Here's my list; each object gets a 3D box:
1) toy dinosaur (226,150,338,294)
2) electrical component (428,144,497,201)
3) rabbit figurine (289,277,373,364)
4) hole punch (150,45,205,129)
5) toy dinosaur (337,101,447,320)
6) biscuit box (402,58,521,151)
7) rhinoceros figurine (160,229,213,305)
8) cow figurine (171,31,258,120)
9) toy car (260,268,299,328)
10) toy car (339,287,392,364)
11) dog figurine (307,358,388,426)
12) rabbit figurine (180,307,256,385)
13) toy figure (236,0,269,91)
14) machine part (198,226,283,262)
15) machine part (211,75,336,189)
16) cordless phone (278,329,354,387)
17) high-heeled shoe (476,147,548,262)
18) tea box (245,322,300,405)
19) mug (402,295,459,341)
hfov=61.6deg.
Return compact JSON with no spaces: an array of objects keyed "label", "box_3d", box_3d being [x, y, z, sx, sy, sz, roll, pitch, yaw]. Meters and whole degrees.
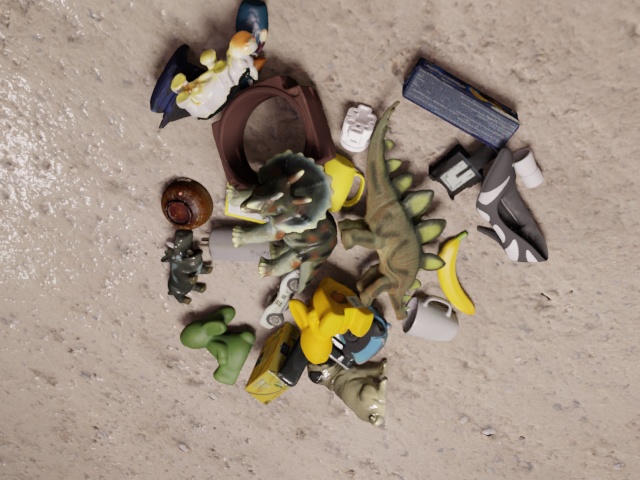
[{"label":"toy dinosaur","box_3d":[-0.037,-0.017,0.956,0.192,0.131,0.404,-11,151,18]},{"label":"electrical component","box_3d":[0.265,-0.136,0.984,0.075,0.048,0.119,41,120,-11]},{"label":"rabbit figurine","box_3d":[0.001,0.173,1.112,0.163,0.122,0.173,42,124,36]},{"label":"hole punch","box_3d":[-0.264,-0.289,0.992,0.092,0.116,0.142,44,120,-3]},{"label":"toy dinosaur","box_3d":[0.135,-0.024,1.035,0.199,0.105,0.470,-18,122,0]},{"label":"biscuit box","box_3d":[0.241,-0.234,0.926,0.203,0.059,0.062,29,123,-4]},{"label":"rhinoceros figurine","box_3d":[-0.307,0.058,1.223,0.112,0.073,0.190,32,131,18]},{"label":"cow figurine","box_3d":[-0.163,-0.273,0.917,0.167,0.068,0.098,-36,150,8]},{"label":"toy car","box_3d":[-0.077,0.117,1.199,0.056,0.073,0.201,28,122,-4]},{"label":"toy car","box_3d":[0.092,0.183,1.175,0.109,0.103,0.162,-48,59,26]},{"label":"dog figurine","box_3d":[0.058,0.348,1.248,0.191,0.172,0.121,4,110,3]},{"label":"rabbit figurine","box_3d":[-0.251,0.244,1.288,0.170,0.121,0.159,25,116,-4]},{"label":"toy figure","box_3d":[-0.123,-0.342,0.955,0.058,0.064,0.154,-8,131,-25]},{"label":"machine part","box_3d":[-0.147,0.010,1.152,0.243,0.079,0.079,3,120,13]},{"label":"machine part","box_3d":[-0.087,-0.182,0.981,0.201,0.087,0.201,-16,92,24]},{"label":"cordless phone","box_3d":[-0.001,0.263,1.197,0.146,0.184,0.089,40,144,-9]},{"label":"high-heeled shoe","box_3d":[0.362,-0.052,0.966,0.145,0.086,0.248,25,149,23]},{"label":"tea box","box_3d":[-0.100,0.283,1.244,0.068,0.170,0.098,40,119,-12]},{"label":"mug","box_3d":[0.246,0.165,1.151,0.107,0.081,0.109,19,119,-10]}]
